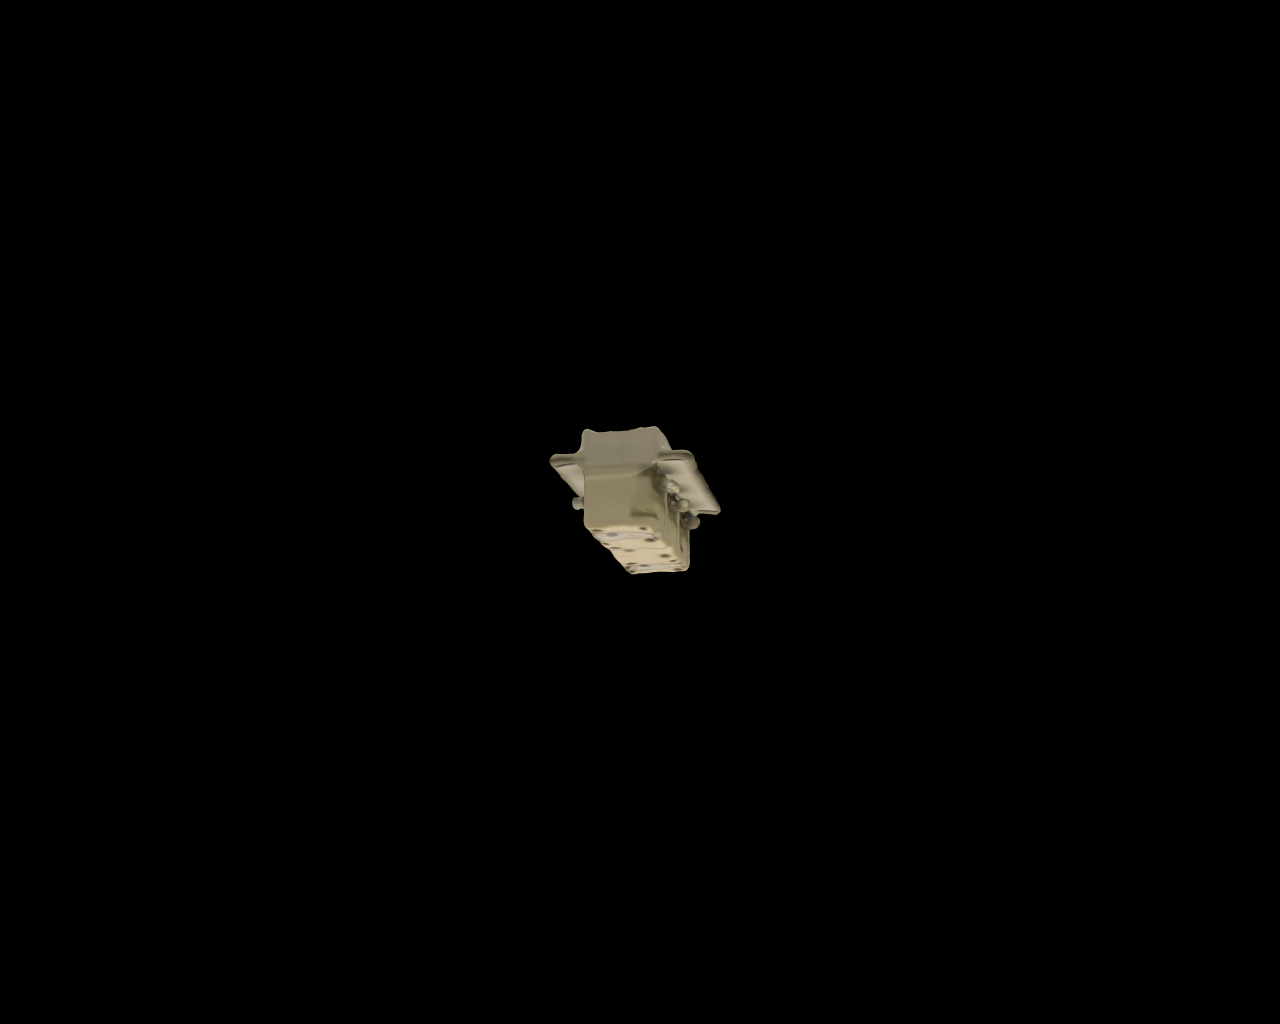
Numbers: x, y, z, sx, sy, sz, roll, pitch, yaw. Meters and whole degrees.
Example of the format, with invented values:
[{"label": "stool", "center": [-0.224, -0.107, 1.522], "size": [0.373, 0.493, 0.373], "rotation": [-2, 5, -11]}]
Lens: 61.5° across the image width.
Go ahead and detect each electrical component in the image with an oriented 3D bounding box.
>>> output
[{"label": "electrical component", "center": [0.001, -0.003, 0.650], "size": [0.079, 0.063, 0.121], "rotation": [-3, -16, 11]}]
